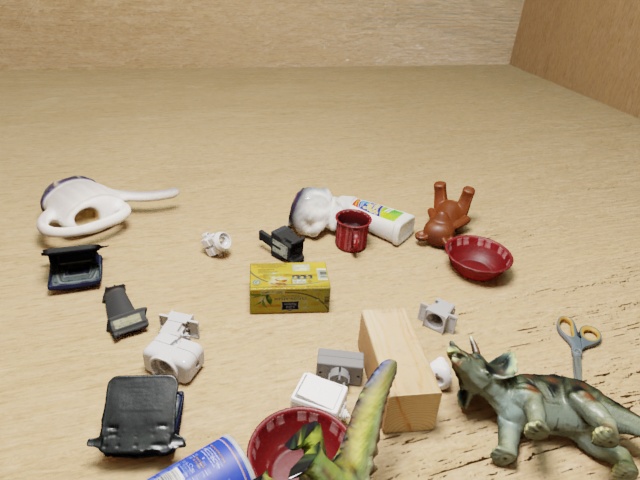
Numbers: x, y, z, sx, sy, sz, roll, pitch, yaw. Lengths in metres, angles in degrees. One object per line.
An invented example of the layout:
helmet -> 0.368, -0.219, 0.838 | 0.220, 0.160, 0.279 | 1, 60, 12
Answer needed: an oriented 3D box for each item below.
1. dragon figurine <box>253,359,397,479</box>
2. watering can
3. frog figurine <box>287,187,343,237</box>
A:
dragon figurine -> 0.039, 0.360, 0.640 | 0.416, 0.243, 0.120 | -35, -5, -33
watering can -> -0.561, -0.097, 1.331 | 0.226, 0.102, 0.352 | 28, 39, 33
frog figurine -> 0.004, -0.068, 1.352 | 0.160, 0.140, 0.120 | 18, -25, 6
